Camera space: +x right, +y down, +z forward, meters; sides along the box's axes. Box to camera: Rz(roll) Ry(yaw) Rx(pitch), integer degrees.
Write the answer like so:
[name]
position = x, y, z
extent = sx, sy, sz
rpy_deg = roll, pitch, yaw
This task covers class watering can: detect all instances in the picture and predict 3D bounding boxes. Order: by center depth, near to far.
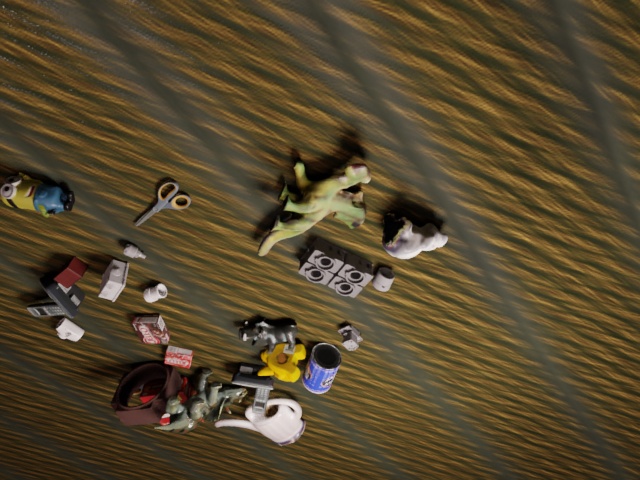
[watering can]
position = -0.204, 0.680, 1.924
extent = 0.345, 0.106, 0.221
rpy_deg = -25, 120, 22

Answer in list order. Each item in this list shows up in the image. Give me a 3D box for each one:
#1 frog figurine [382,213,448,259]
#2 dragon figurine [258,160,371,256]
[frog figurine]
position = 0.246, 0.003, 1.346
extent = 0.158, 0.124, 0.136
rpy_deg = 25, 160, -26
[dragon figurine]
position = 0.004, -0.067, 1.322
extent = 0.242, 0.125, 0.401
rpy_deg = 13, 138, -17
